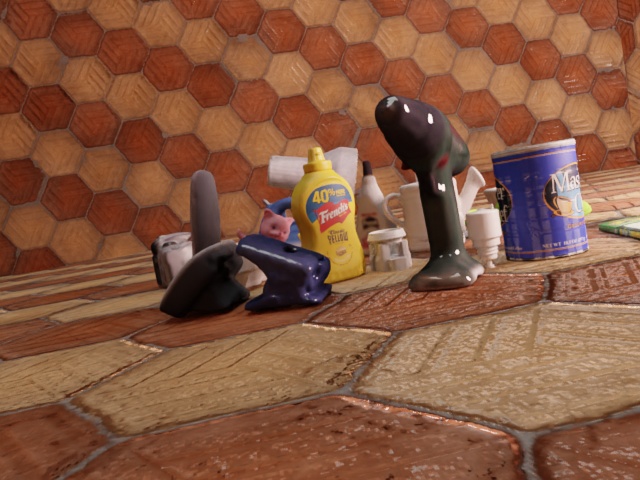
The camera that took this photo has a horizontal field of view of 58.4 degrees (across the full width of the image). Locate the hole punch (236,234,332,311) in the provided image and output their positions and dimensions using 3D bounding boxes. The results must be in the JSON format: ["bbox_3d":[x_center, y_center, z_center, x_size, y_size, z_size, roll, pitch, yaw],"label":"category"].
[{"bbox_3d":[-0.040,0.032,0.699,0.101,0.091,0.109,-9,4,12],"label":"hole punch"}]

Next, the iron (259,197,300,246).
[{"bbox_3d":[-0.049,-0.045,1.413,0.257,0.141,0.119,-6,6,39],"label":"iron"}]

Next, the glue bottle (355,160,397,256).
[{"bbox_3d":[0.096,-0.059,1.047,0.077,0.173,0.037,-7,5,34],"label":"glue bottle"}]

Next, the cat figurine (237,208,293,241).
[{"bbox_3d":[-0.116,-0.008,1.230,0.128,0.118,0.067,-10,4,-2],"label":"cat figurine"}]

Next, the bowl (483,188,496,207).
[{"bbox_3d":[0.473,-0.095,1.343,0.167,0.075,0.167,-10,4,1],"label":"bowl"}]

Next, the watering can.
[{"bbox_3d":[0.197,-0.084,1.005,0.173,0.194,0.100,-11,5,-20],"label":"watering can"}]

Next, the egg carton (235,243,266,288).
[{"bbox_3d":[-0.133,0.043,0.921,0.107,0.069,0.151,-8,5,24],"label":"egg carton"}]

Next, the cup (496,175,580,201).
[{"bbox_3d":[0.323,-0.043,0.840,0.117,0.095,0.092,-9,4,16],"label":"cup"}]

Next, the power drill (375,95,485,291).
[{"bbox_3d":[0.129,-0.053,0.652,0.075,0.208,0.230,-8,5,25],"label":"power drill"}]

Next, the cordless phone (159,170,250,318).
[{"bbox_3d":[-0.161,0.001,0.751,0.094,0.185,0.148,-9,4,6],"label":"cordless phone"}]

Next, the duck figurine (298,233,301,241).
[{"bbox_3d":[0.009,0.004,1.005,0.104,0.086,0.077,-10,4,-7],"label":"duck figurine"}]

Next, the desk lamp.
[{"bbox_3d":[-0.014,-0.063,1.088,0.203,0.213,0.118,-10,4,-2],"label":"desk lamp"}]

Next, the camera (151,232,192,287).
[{"bbox_3d":[-0.252,0.032,1.127,0.137,0.101,0.142,-12,5,-28],"label":"camera"}]
